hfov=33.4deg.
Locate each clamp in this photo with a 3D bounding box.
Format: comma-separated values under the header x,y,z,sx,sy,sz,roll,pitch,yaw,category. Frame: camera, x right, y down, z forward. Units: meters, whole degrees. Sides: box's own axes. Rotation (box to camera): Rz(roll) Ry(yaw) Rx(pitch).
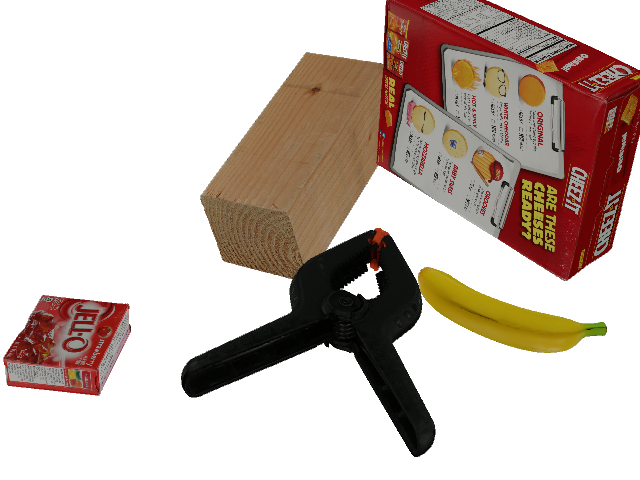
x,y,z,sx,sy,sz,roll,pitch,yaw,category
0.024,0.061,0.731,0.165,0.036,0.209,18,37,17,clamp

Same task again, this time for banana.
x,y,z,sx,sy,sz,roll,pitch,yaw,category
0.157,0.066,0.978,0.198,0.037,0.069,20,16,36,banana

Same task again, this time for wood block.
x,y,z,sx,sy,sz,roll,pitch,yaw,category
-0.014,-0.072,0.986,0.091,0.205,0.090,13,-39,25,wood block

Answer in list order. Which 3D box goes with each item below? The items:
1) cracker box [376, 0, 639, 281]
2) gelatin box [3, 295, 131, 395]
x,y,z,sx,sy,sz,roll,pitch,yaw,category
0.144,-0.093,0.851,0.072,0.164,0.214,-29,48,-33,cracker box
-0.194,0.079,0.829,0.073,0.030,0.089,6,32,6,gelatin box
